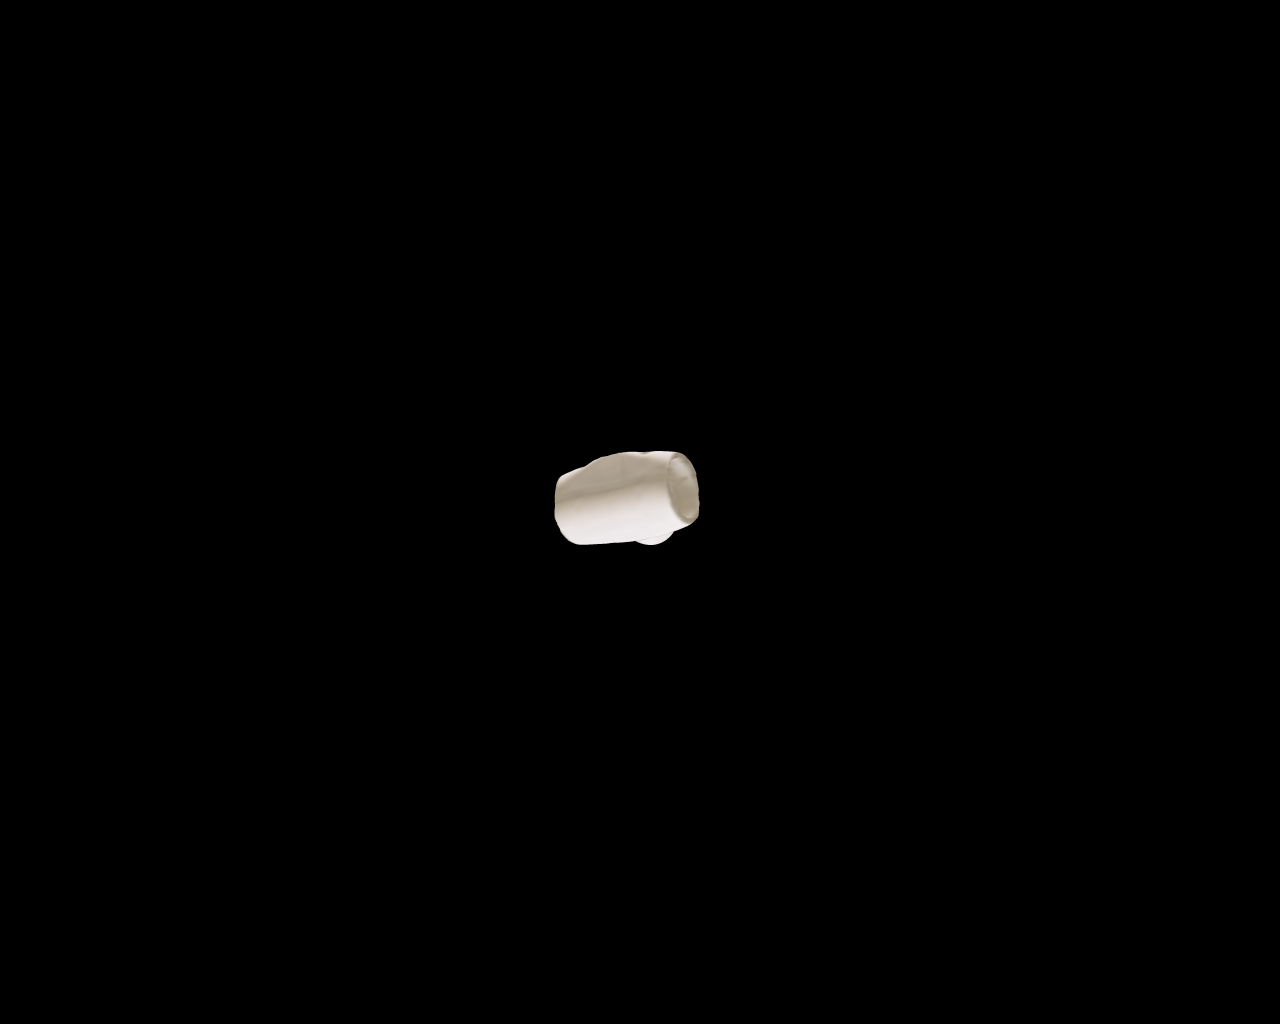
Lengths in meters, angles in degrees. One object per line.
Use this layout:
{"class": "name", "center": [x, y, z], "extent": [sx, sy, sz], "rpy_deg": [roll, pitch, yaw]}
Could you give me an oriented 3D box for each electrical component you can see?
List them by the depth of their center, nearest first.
{"class": "electrical component", "center": [0.001, -0.003, 0.650], "extent": [0.077, 0.044, 0.079], "rpy_deg": [-11, -23, 27]}
